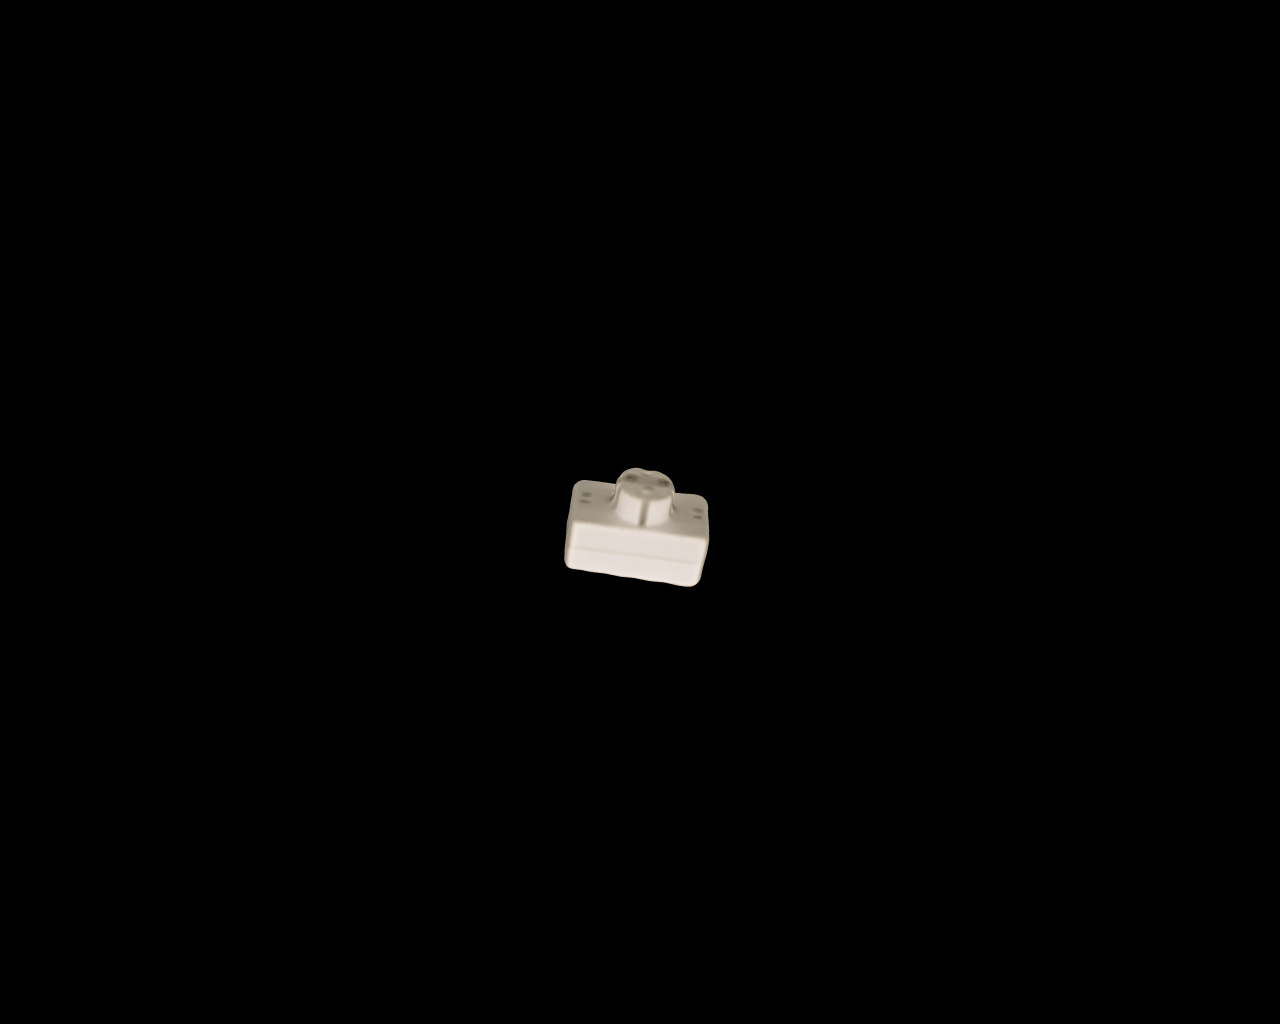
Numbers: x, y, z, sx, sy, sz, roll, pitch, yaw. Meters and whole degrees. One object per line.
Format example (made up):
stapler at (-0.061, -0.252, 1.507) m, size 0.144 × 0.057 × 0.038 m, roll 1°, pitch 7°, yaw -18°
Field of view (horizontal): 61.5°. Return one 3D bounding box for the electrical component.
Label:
electrical component at (0.001, -0.003, 0.650) m, size 0.083 × 0.075 × 0.047 m, roll 8°, pitch 34°, yaw -5°
